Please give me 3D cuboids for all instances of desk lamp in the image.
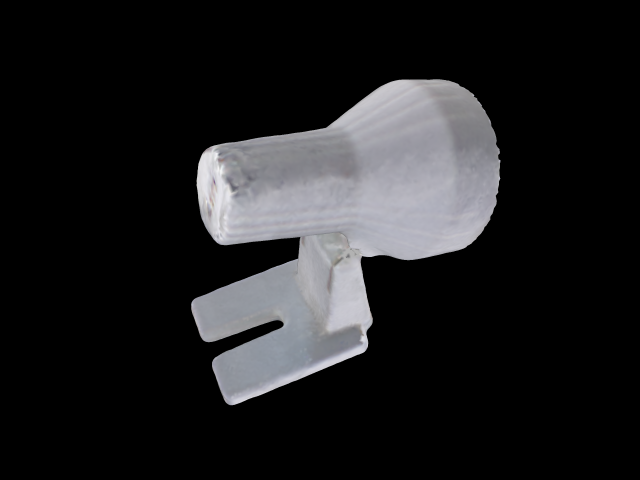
[{"bbox_3d":[0.004,0.001,0.400,0.203,0.214,0.117,-21,55,-15],"label":"desk lamp"}]
